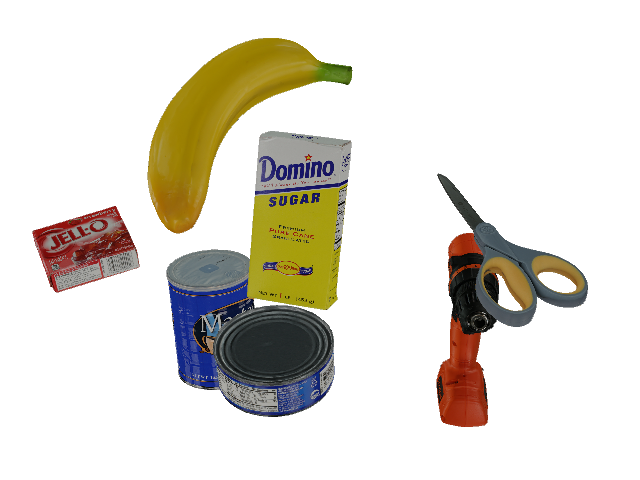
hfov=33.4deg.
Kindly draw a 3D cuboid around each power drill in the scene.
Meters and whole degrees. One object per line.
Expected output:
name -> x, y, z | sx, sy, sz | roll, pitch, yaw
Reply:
power drill -> 0.162, 0.106, 1.161 | 0.057, 0.188, 0.184 | 4, 25, 4

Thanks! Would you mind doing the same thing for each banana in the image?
banana -> -0.053, -0.075, 0.628 | 0.070, 0.037, 0.197 | 22, 44, 20

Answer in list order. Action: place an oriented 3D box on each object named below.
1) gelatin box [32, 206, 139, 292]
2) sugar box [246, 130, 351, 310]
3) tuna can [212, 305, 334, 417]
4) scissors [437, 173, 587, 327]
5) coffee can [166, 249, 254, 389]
gelatin box -> -0.234, 0.008, 1.061 | 0.089, 0.030, 0.073 | -17, 43, -17
sugar box -> -0.023, -0.022, 1.120 | 0.093, 0.176, 0.048 | 8, 15, 14
tuna can -> -0.032, 0.085, 0.759 | 0.086, 0.034, 0.086 | -2, 34, 1
scissors -> 0.157, 0.000, 0.882 | 0.096, 0.016, 0.201 | 0, 37, -3
coffee can -> -0.129, 0.095, 1.300 | 0.103, 0.140, 0.103 | -2, 24, 1
